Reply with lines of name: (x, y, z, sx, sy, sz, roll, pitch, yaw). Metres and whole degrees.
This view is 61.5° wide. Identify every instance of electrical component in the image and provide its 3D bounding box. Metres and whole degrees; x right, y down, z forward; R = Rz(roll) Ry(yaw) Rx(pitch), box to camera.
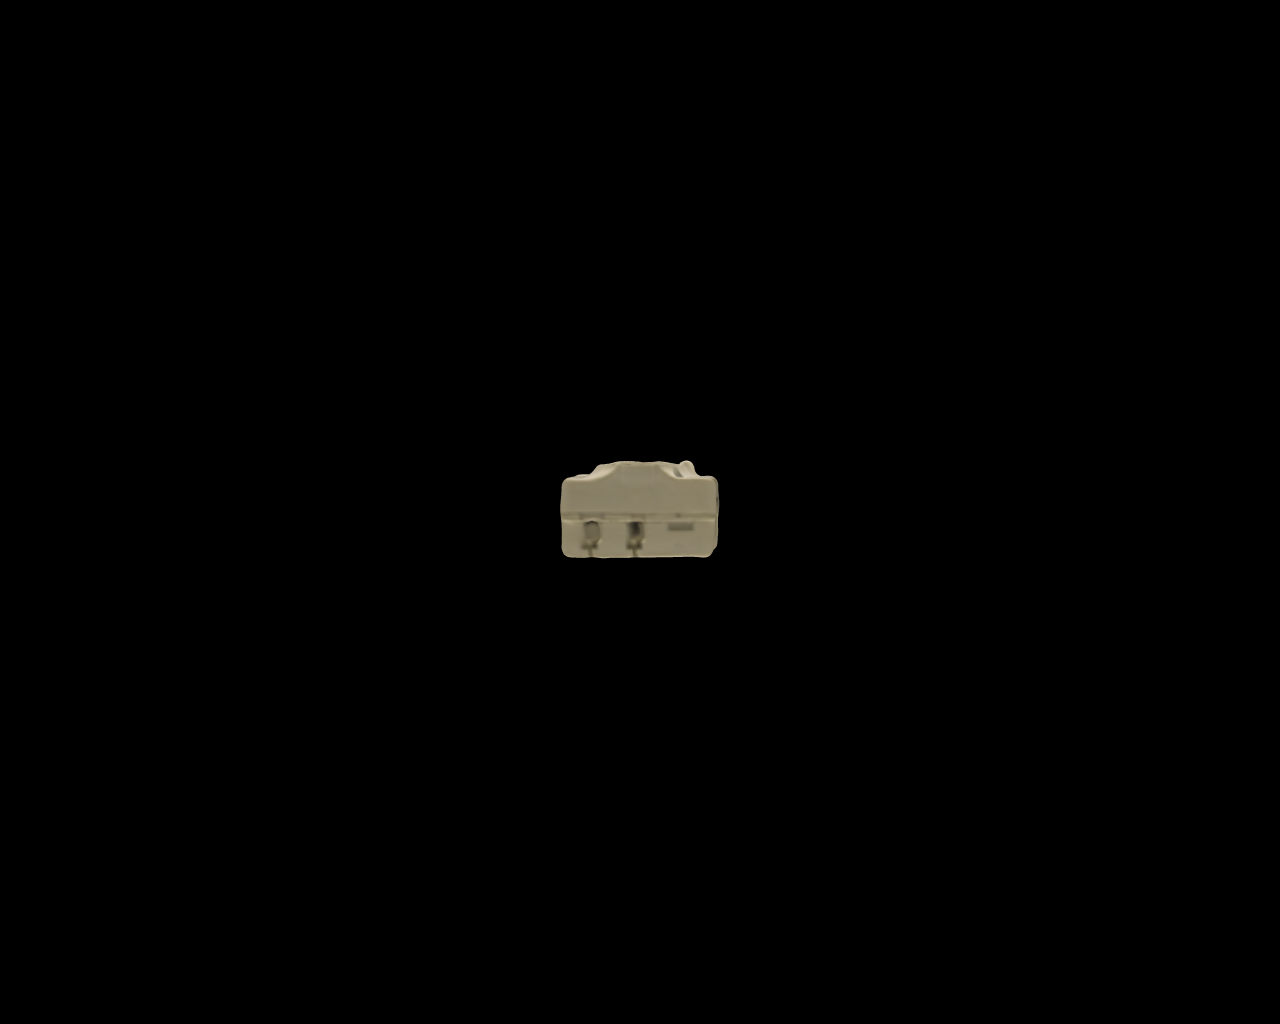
electrical component: (0.001, -0.003, 0.650, 0.089, 0.055, 0.050, 0, 4, 7)
